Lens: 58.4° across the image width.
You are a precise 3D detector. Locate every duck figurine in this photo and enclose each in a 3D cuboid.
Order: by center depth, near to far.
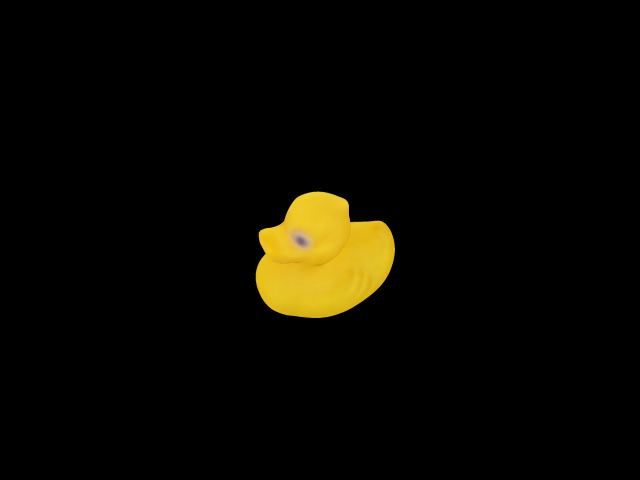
[{"bbox_3d":[0.004,0.001,0.400,0.104,0.086,0.077,-15,54,-11],"label":"duck figurine"}]
